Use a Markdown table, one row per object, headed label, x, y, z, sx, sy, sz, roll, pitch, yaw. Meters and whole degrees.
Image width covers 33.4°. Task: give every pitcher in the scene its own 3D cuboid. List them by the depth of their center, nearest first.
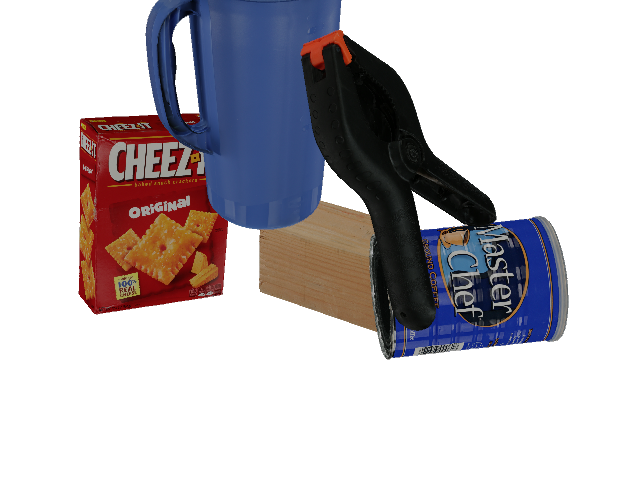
| label | x | y | z | sx | sy | sz | roll | pitch | yaw |
| --- | --- | --- | --- | --- | --- | --- | --- | --- | --- |
| pitcher | -0.058 | -0.130 | 0.935 | 0.149 | 0.243 | 0.145 | 9 | 38 | 8 |

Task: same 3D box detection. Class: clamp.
| label | x | y | z | sx | sy | sz | roll | pitch | yaw |
| --- | --- | --- | --- | --- | --- | --- | --- | --- | --- |
| clamp | 0.039 | -0.035 | 0.611 | 0.039 | 0.171 | 0.120 | -22 | 30 | 37 |

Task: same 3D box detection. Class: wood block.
| label | x | y | z | sx | sy | sz | roll | pitch | yaw |
| --- | --- | --- | --- | --- | --- | --- | --- | --- | --- |
| wood block | 0.043 | 0.030 | 1.137 | 0.206 | 0.091 | 0.090 | 17 | 30 | 28 |

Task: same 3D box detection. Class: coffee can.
| label | x | y | z | sx | sy | sz | roll | pitch | yaw |
| --- | --- | --- | --- | --- | --- | --- | --- | --- | --- |
| coffee can | 0.117 | 0.038 | 0.865 | 0.140 | 0.103 | 0.103 | -6 | 0 | -4 |

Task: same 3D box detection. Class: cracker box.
| label | x | y | z | sx | sy | sz | roll | pitch | yaw |
| --- | --- | --- | --- | --- | --- | --- | --- | --- | --- |
| cracker box | -0.189 | -0.032 | 1.222 | 0.163 | 0.214 | 0.072 | -7 | 24 | -29 |
